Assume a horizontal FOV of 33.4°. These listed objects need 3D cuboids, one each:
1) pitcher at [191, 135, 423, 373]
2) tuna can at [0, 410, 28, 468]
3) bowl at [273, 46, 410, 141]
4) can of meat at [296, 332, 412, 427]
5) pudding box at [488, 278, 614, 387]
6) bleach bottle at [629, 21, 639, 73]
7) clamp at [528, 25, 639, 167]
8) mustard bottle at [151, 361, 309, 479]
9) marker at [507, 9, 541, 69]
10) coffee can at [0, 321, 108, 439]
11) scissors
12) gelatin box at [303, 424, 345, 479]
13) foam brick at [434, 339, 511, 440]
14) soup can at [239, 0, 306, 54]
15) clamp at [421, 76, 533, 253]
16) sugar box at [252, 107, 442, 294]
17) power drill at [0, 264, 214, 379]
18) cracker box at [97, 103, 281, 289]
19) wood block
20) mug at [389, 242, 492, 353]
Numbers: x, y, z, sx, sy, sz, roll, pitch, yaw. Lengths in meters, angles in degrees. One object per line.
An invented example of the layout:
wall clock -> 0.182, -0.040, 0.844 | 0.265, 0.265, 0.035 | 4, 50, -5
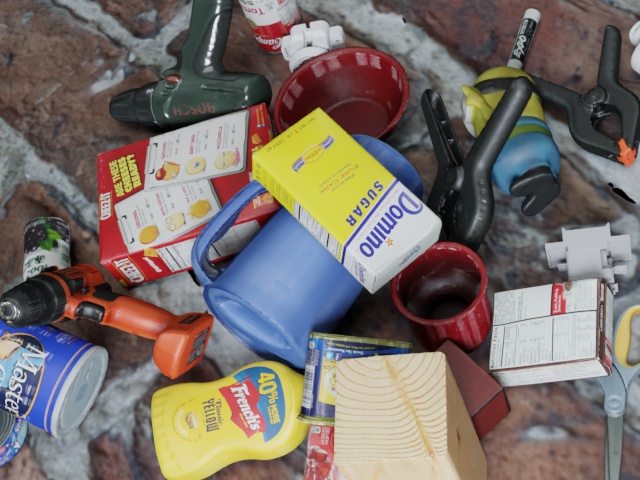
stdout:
pitcher -> -0.007, 0.001, 1.100 | 0.145, 0.149, 0.242 | 21, 62, 36
tuna can -> -0.359, 0.205, 1.150 | 0.086, 0.033, 0.086 | -10, 54, 13
bowl -> 0.030, -0.147, 1.239 | 0.162, 0.055, 0.162 | -9, 54, 13
can of meat -> 0.034, 0.133, 1.001 | 0.102, 0.057, 0.084 | 7, 85, -12
pudding box -> 0.217, 0.088, 1.008 | 0.114, 0.039, 0.090 | -13, 53, 33
bleach bottle -> 0.394, -0.145, 1.106 | 0.102, 0.068, 0.251 | -28, 50, 0
clamp -> 0.305, -0.156, 1.154 | 0.120, 0.039, 0.171 | -40, 54, 14
mustard bottle -> -0.068, 0.171, 1.053 | 0.192, 0.058, 0.096 | -17, 59, 7
marker -> 0.232, -0.219, 1.240 | 0.020, 0.020, 0.121 | 9, 60, 25
coffee can -> -0.308, 0.132, 1.113 | 0.140, 0.103, 0.102 | 23, 65, 9
scissors -> 0.255, 0.142, 0.986 | 0.096, 0.016, 0.201 | 14, 62, 29
gelatin box -> 0.021, 0.218, 0.994 | 0.073, 0.030, 0.089 | 7, 57, 3
foam brick -> 0.133, 0.143, 1.005 | 0.051, 0.053, 0.078 | -41, 53, -10
soup can -> -0.062, -0.294, 1.344 | 0.068, 0.102, 0.068 | -9, 55, 13
clamp -> 0.143, -0.068, 1.107 | 0.165, 0.036, 0.210 | 18, 99, 60
sugar box -> 0.024, -0.041, 1.034 | 0.093, 0.048, 0.176 | -39, 67, -21
power drill -> -0.215, 0.080, 1.094 | 0.188, 0.184, 0.057 | 21, 103, 10
cracker box -> -0.143, -0.051, 1.226 | 0.214, 0.072, 0.164 | -17, 53, 9
wood block -> 0.082, 0.184, 0.898 | 0.090, 0.206, 0.091 | -7, 54, 15
mug -> 0.114, 0.057, 1.052 | 0.117, 0.081, 0.093 | 25, 68, 31
